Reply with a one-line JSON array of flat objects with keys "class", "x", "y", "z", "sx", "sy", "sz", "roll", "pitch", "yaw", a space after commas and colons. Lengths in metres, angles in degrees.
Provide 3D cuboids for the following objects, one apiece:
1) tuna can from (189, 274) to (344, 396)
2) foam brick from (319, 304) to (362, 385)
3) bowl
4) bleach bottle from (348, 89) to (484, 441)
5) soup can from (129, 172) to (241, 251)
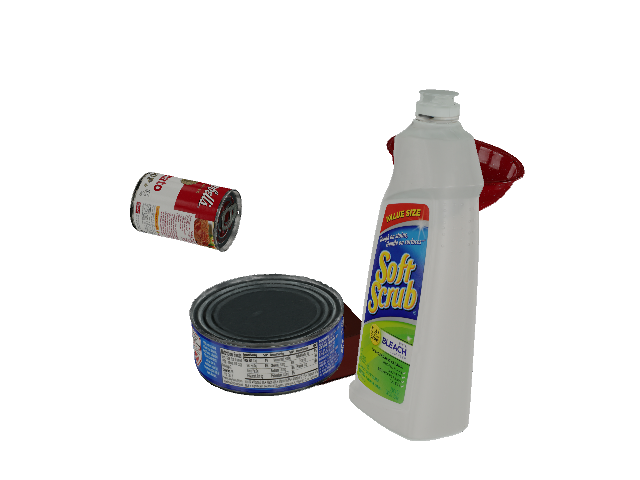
[{"class": "tuna can", "x": -0.029, "y": 0.052, "z": 0.596, "sx": 0.086, "sy": 0.034, "sz": 0.086, "roll": -2, "pitch": 23, "yaw": 1}, {"class": "foam brick", "x": 0.002, "y": 0.088, "z": 0.996, "sx": 0.052, "sy": 0.051, "sz": 0.078, "roll": -13, "pitch": 38, "yaw": -31}, {"class": "bowl", "x": 0.152, "y": -0.075, "z": 1.242, "sx": 0.162, "sy": 0.055, "sz": 0.162, "roll": 8, "pitch": 24, "yaw": -4}, {"class": "bleach bottle", "x": 0.073, "y": 0.014, "z": 0.788, "sx": 0.068, "sy": 0.251, "sz": 0.103, "roll": -7, "pitch": 18, "yaw": -29}, {"class": "soup can", "x": -0.144, "y": -0.032, "z": 1.147, "sx": 0.102, "sy": 0.068, "sz": 0.068, "roll": 13, "pitch": 3, "yaw": 16}]
